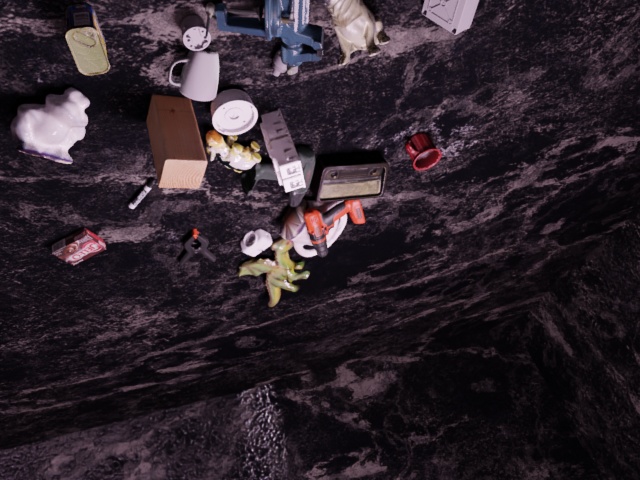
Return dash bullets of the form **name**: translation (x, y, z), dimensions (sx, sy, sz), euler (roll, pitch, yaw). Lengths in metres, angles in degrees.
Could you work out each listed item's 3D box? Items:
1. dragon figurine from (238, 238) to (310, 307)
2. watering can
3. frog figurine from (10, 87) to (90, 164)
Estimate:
- **dragon figurine**: translation (-0.188, 0.122, 1.908), dimensions (0.241, 0.125, 0.402), euler (20, 130, -24)
- **watering can**: translation (0.005, -0.085, 1.683), dimensions (0.223, 0.106, 0.342), euler (13, 120, -39)
- **frog figurine**: translation (-0.567, -0.254, 1.092), dimensions (0.136, 0.124, 0.159), euler (19, 94, -36)
